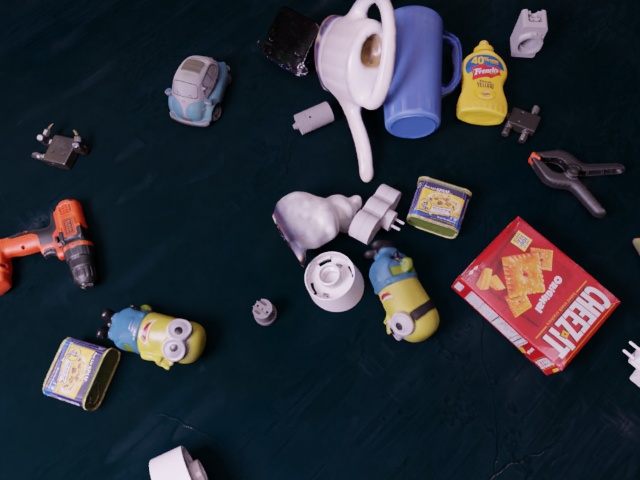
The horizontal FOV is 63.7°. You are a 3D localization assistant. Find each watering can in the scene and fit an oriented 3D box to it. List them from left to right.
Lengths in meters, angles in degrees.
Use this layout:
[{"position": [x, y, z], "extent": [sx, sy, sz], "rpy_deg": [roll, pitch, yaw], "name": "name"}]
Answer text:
[{"position": [0.067, -0.305, 1.005], "extent": [0.104, 0.341, 0.228], "rpy_deg": [-5, 26, -25], "name": "watering can"}]

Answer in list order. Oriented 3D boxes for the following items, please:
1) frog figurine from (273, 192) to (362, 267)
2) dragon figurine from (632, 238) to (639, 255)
[{"position": [0.003, -0.046, 0.919], "extent": [0.160, 0.138, 0.121], "rpy_deg": [-32, 109, -6], "name": "frog figurine"}, {"position": [0.734, 0.103, 0.860], "extent": [0.414, 0.121, 0.242], "rpy_deg": [40, 91, 19], "name": "dragon figurine"}]
